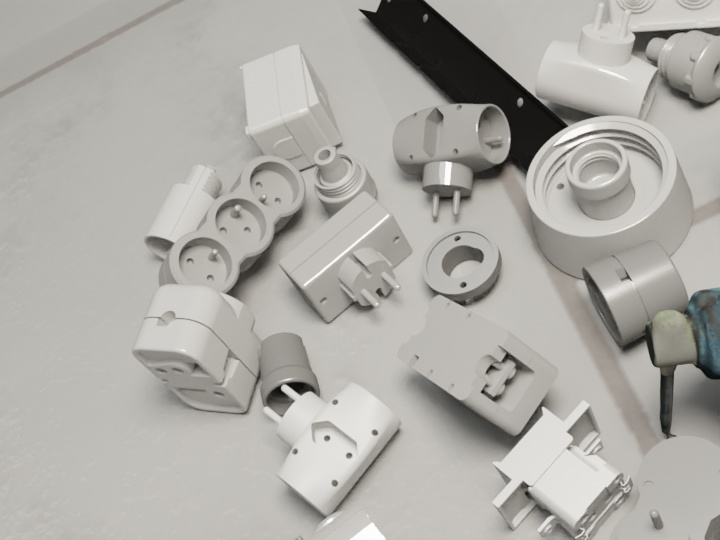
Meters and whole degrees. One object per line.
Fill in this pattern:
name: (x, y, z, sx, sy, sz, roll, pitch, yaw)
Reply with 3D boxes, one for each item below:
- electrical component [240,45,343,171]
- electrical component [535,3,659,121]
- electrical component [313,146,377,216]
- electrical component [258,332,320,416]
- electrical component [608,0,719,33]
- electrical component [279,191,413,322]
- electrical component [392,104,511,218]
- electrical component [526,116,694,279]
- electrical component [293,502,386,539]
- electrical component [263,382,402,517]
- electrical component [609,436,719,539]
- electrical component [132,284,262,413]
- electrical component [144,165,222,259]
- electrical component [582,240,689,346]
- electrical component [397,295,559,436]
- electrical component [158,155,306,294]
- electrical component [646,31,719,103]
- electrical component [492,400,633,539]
electrical component: (-0.056, -0.135, 0.875, 0.061, 0.061, 0.096, -19, 52, 12)
electrical component: (0.171, -0.148, 0.759, 0.077, 0.079, 0.044, 21, 37, 20)
electrical component: (-0.015, -0.068, 0.809, 0.043, 0.062, 0.043, -12, 54, 17)
electrical component: (-0.051, 0.071, 0.746, 0.040, 0.040, 0.046, -24, 45, 8)
electrical component: (0.230, -0.214, 0.784, 0.100, 0.048, 0.099, 2, 35, 26)
electrical component: (0.000, 0.000, 0.766, 0.083, 0.047, 0.076, -40, 47, -7)
electrical component: (0.065, -0.077, 0.787, 0.077, 0.043, 0.079, -3, 77, 41)
electrical component: (0.163, -0.054, 0.717, 0.108, 0.060, 0.108, -12, 54, 17)
electrical component: (-0.001, 0.178, 0.623, 0.051, 0.080, 0.080, -36, 50, -8)
electrical component: (-0.027, 0.106, 0.700, 0.079, 0.043, 0.077, 35, 76, 19)
electrical component: (0.158, 0.150, 0.570, 0.052, 0.073, 0.138, 15, 65, 32)
electrical component: (-0.109, 0.052, 0.749, 0.054, 0.095, 0.059, 1, 58, 26)
electrical component: (-0.137, -0.049, 0.866, 0.043, 0.043, 0.081, 8, 62, 29)
electrical component: (0.173, 0.013, 0.671, 0.047, 0.055, 0.055, -26, 51, 3)
electrical component: (0.074, 0.060, 0.670, 0.050, 0.056, 0.089, -56, 28, -3)
electrical component: (-0.101, -0.022, 0.821, 0.052, 0.074, 0.138, 40, 59, -4)
electrical component: (0.232, -0.148, 0.761, 0.048, 0.048, 0.062, -46, 45, -10)
electrical component: (0.120, 0.122, 0.629, 0.081, 0.042, 0.064, -47, 55, -9)
